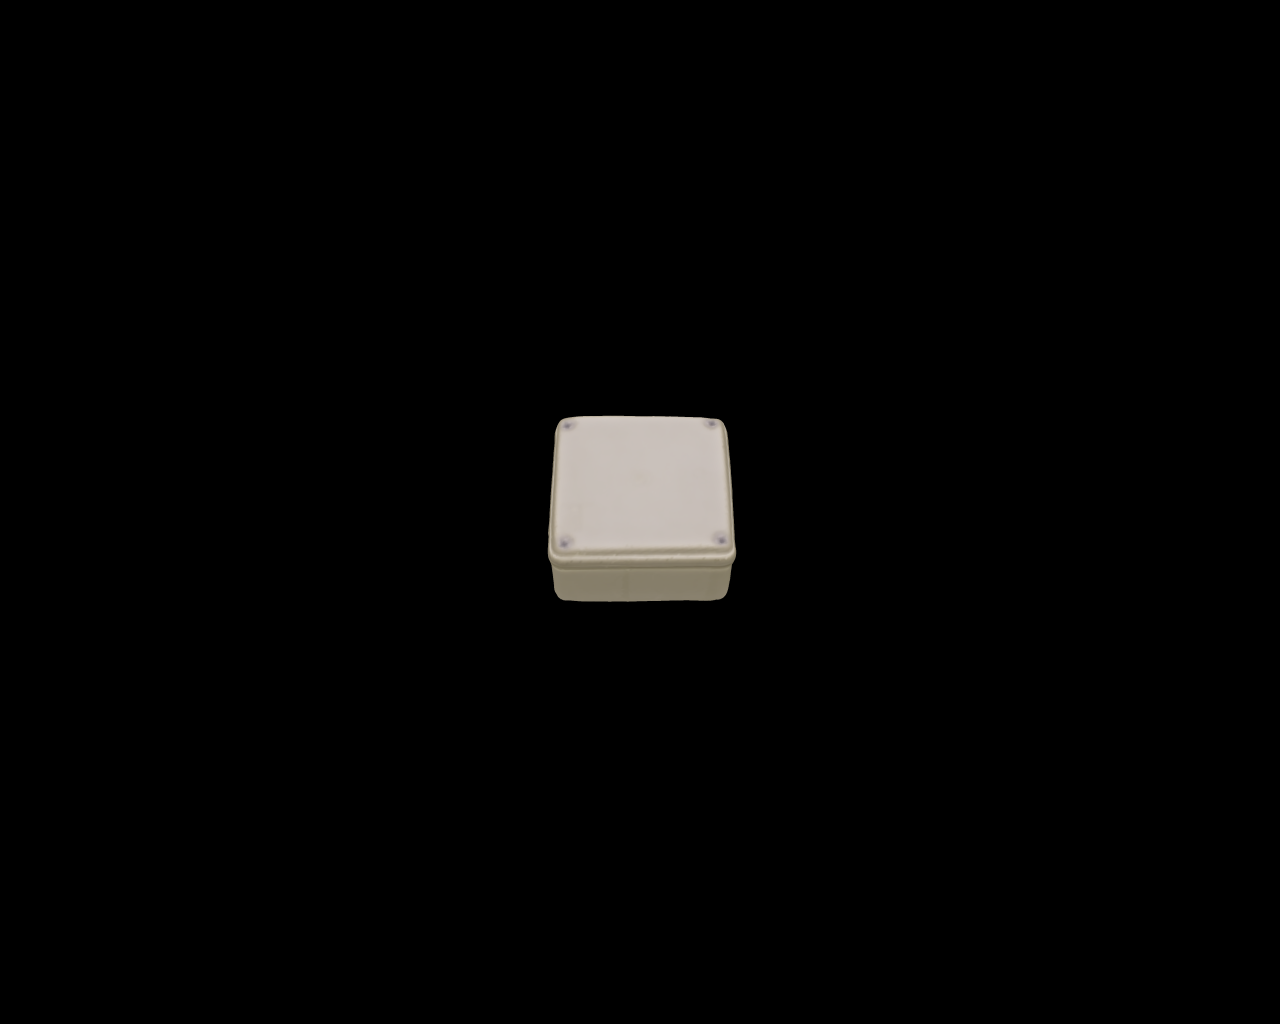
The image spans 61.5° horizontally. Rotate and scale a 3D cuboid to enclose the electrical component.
[{"bbox_3d":[0.001,-0.003,0.650,0.109,0.109,0.056,0,-37,0],"label":"electrical component"}]
